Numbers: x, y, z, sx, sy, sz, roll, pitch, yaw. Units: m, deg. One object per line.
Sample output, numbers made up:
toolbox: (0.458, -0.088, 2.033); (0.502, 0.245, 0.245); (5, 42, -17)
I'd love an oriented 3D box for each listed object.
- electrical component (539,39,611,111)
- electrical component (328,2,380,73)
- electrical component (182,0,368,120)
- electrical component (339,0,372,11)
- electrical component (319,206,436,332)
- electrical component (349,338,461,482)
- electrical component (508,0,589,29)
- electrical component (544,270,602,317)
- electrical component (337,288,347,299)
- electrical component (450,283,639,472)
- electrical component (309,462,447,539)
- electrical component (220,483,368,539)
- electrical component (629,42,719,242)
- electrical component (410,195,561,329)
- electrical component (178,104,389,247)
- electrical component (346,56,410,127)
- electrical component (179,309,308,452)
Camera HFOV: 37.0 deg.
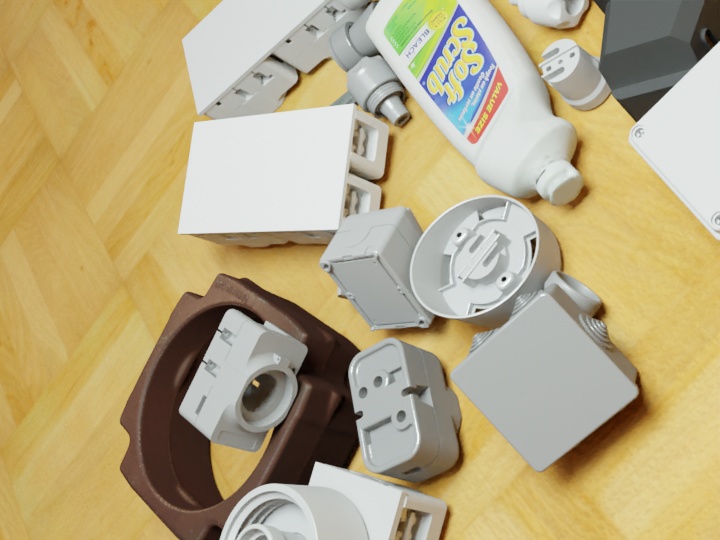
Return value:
electrical component: (0.159, -0.144, 0.793); (0.040, 0.046, 0.040); (-18, 61, 37)
electrical component: (0.005, -0.206, 0.962); (0.055, 0.045, 0.045); (-30, 55, 31)
electrical component: (-0.082, -0.231, 1.041); (0.186, 0.060, 0.105); (-36, 52, 27)
electrical component: (0.013, -0.279, 0.955); (0.059, 0.053, 0.095); (-24, 24, 34)
electrical component: (0.026, 0.002, 0.832); (0.062, 0.096, 0.061); (-8, 41, 42)
electrical component: (0.035, 0.105, 0.794); (0.054, 0.059, 0.095); (-30, 55, 31)
electrical component: (0.143, -0.212, 0.837); (0.062, 0.043, 0.043); (23, 89, 47)
electrical component: (0.138, 0.030, 0.745); (0.046, 0.040, 0.040); (-58, 45, 16)
electrical component: (0.000, 0.000, 0.886); (0.040, 0.040, 0.046); (-5, 76, 42)
electrical component: (0.123, 0.068, 0.709); (0.099, 0.048, 0.100); (47, 111, 4)
electrical component: (-0.003, 0.226, 0.778); (0.089, 0.062, 0.150); (9, 79, 44)
electrical component: (-0.054, 0.200, 0.746); (0.108, 0.060, 0.108); (-18, 61, 37)
electrical component: (0.246, -0.082, 0.679); (0.108, 0.056, 0.108); (-46, 48, 19)
electrical component: (0.093, -0.005, 0.783); (0.099, 0.064, 0.099); (-18, 61, 37)
electrical component: (-0.067, -0.078, 0.949); (0.186, 0.060, 0.105); (0, 79, 37)
electrical component: (0.019, -0.151, 0.929); (0.043, 0.043, 0.062); (-44, 68, 20)
electrical component: (-0.085, 0.084, 0.800); (0.056, 0.050, 0.089); (28, 93, 46)
